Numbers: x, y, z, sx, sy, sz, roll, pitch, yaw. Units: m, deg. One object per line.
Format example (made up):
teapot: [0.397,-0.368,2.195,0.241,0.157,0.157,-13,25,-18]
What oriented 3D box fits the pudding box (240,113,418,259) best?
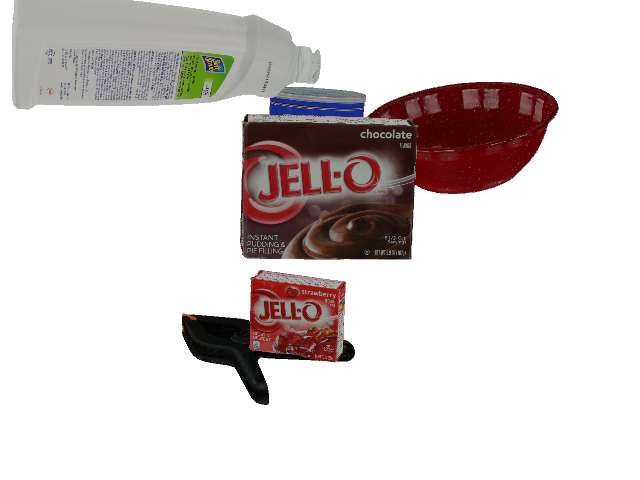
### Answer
pudding box: [0.005,-0.035,0.694,0.113,0.090,0.039,0,18,-5]

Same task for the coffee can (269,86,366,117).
coffee can: [-0.007,-0.090,1.143,0.103,0.140,0.103,4,12,-1]

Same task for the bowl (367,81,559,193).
bowl: [0.120,-0.082,0.897,0.162,0.055,0.162,-9,25,4]

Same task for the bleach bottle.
bleach bottle: [-0.126,-0.150,0.892,0.250,0.068,0.103,3,-32,-14]

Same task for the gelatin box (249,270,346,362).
gelatin box: [-0.022,0.071,1.006,0.089,0.073,0.030,7,17,16]

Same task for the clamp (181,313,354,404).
clamp: [-0.088,0.128,1.229,0.210,0.036,0.164,13,21,29]
